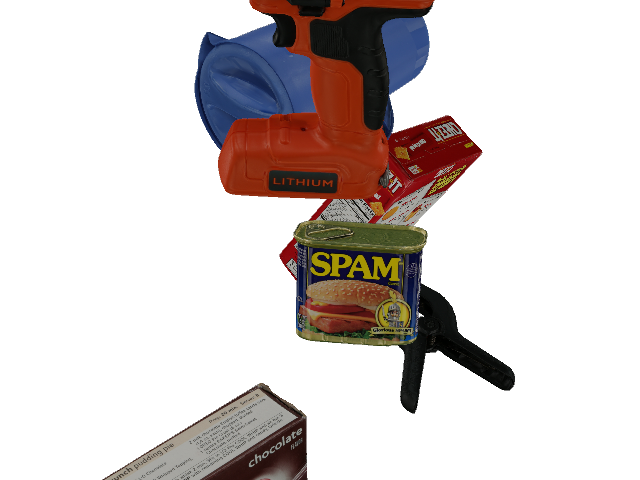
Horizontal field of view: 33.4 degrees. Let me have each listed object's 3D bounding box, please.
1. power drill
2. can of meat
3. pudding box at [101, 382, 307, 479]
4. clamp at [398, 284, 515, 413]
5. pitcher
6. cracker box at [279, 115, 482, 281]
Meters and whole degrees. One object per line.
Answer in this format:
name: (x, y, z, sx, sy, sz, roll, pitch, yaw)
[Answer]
power drill: (-0.021, -0.106, 0.605, 0.184, 0.057, 0.188, 3, -41, -3)
can of meat: (0.030, 0.033, 0.832, 0.102, 0.084, 0.057, 4, 17, 7)
pudding box: (-0.057, 0.132, 0.504, 0.113, 0.090, 0.039, -30, 46, -34)
clamp: (0.119, 0.099, 1.077, 0.120, 0.171, 0.039, 1, -45, -18)
pitcher: (0.007, -0.163, 1.075, 0.145, 0.149, 0.242, 16, 36, 39)
cracker box: (0.067, -0.043, 1.250, 0.163, 0.072, 0.214, -24, -20, -51)
